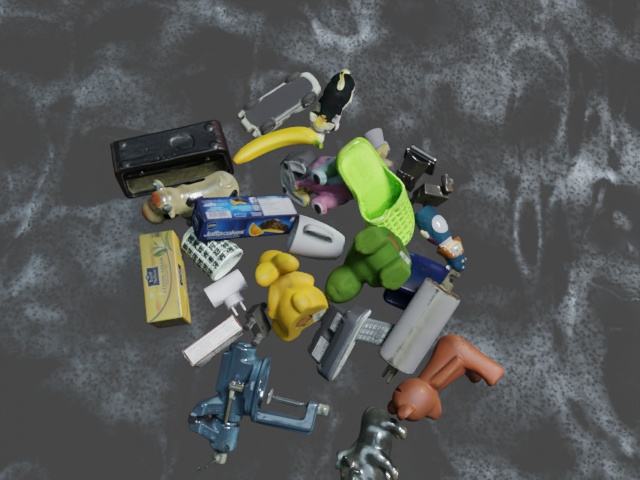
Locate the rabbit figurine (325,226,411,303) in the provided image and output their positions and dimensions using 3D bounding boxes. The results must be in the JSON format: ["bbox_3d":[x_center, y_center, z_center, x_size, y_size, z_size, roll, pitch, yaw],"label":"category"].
[{"bbox_3d":[0.078,0.049,1.035,0.170,0.159,0.121,-38,97,18],"label":"rabbit figurine"}]

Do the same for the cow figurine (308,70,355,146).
[{"bbox_3d":[0.023,-0.286,1.171,0.068,0.098,0.167,27,73,-3],"label":"cow figurine"}]

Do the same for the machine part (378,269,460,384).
[{"bbox_3d":[0.183,0.158,0.993,0.079,0.079,0.243,31,98,4],"label":"machine part"}]

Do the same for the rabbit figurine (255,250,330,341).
[{"bbox_3d":[-0.074,0.088,1.035,0.122,0.162,0.173,-31,61,-1],"label":"rabbit figurine"}]

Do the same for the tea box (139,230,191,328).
[{"bbox_3d":[-0.296,0.077,1.030,0.068,0.098,0.169,-8,76,-7],"label":"tea box"}]

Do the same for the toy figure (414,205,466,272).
[{"bbox_3d":[0.257,0.000,1.129,0.064,0.058,0.154,-36,81,1],"label":"toy figure"}]

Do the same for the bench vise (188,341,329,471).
[{"bbox_3d":[-0.108,0.306,0.970,0.241,0.128,0.223,12,75,2],"label":"bench vise"}]

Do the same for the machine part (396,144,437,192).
[{"bbox_3d":[0.205,-0.156,1.162,0.084,0.039,0.139,40,47,2],"label":"machine part"}]

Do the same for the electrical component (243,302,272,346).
[{"bbox_3d":[-0.118,0.160,1.040,0.021,0.094,0.063,-17,107,21],"label":"electrical component"}]

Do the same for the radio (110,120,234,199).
[{"bbox_3d":[-0.295,-0.162,1.084,0.230,0.131,0.073,-15,74,-10],"label":"radio"}]

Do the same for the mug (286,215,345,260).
[{"bbox_3d":[-0.002,-0.003,1.083,0.107,0.109,0.081,17,63,-14],"label":"mug"}]

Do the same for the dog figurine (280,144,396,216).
[{"bbox_3d":[0.049,-0.141,1.125,0.219,0.108,0.192,-24,37,-32],"label":"dog figurine"}]

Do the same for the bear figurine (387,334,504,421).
[{"bbox_3d":[0.228,0.278,1.010,0.132,0.120,0.196,39,75,2],"label":"bear figurine"}]

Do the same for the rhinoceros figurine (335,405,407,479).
[{"bbox_3d":[0.087,0.402,0.981,0.112,0.073,0.190,24,72,1],"label":"rhinoceros figurine"}]

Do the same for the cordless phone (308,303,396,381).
[{"bbox_3d":[0.084,0.205,1.038,0.184,0.089,0.146,20,101,-34],"label":"cordless phone"}]

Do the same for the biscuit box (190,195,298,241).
[{"bbox_3d":[-0.148,-0.044,1.053,0.202,0.062,0.059,-5,51,-32],"label":"biscuit box"}]

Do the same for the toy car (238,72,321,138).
[{"bbox_3d":[-0.088,-0.299,1.187,0.202,0.056,0.073,-37,86,-13],"label":"toy car"}]

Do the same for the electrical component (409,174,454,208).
[{"bbox_3d":[0.238,-0.101,1.139,0.078,0.102,0.045,9,68,-13],"label":"electrical component"}]

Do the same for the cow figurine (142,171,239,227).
[{"bbox_3d":[-0.255,-0.080,1.066,0.195,0.127,0.085,-21,73,-14],"label":"cow figurine"}]

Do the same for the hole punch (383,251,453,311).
[{"bbox_3d":[0.199,0.083,1.083,0.142,0.092,0.116,22,69,4],"label":"hole punch"}]
